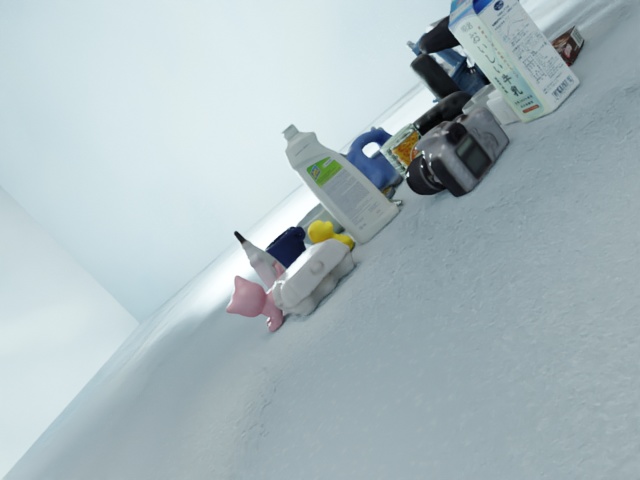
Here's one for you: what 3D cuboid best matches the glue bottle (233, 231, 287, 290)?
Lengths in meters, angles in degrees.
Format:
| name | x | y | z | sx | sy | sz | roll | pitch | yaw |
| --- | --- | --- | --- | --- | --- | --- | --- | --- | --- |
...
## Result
| name | x | y | z | sx | sy | sz | roll | pitch | yaw |
| --- | --- | --- | --- | --- | --- | --- | --- | --- | --- |
| glue bottle | -0.107 | 0.048 | 1.103 | 0.037 | 0.173 | 0.078 | -40 | 10 | 13 |

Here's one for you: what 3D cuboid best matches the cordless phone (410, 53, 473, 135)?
| name | x | y | z | sx | sy | sz | roll | pitch | yaw |
| --- | --- | --- | --- | --- | --- | --- | --- | --- | --- |
| cordless phone | 0.238 | -0.297 | 1.225 | 0.147 | 0.185 | 0.094 | -34 | 12 | 37 |

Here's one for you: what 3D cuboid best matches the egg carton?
| name | x | y | z | sx | sy | sz | roll | pitch | yaw |
| --- | --- | --- | --- | --- | --- | --- | --- | --- | --- |
| egg carton | -0.013 | 0.063 | 0.973 | 0.150 | 0.069 | 0.107 | -45 | 10 | -20 |

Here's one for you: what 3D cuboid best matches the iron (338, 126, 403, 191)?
| name | x | y | z | sx | sy | sz | roll | pitch | yaw |
| --- | --- | --- | --- | --- | --- | --- | --- | --- | --- |
| iron | 0.134 | -0.197 | 1.333 | 0.118 | 0.141 | 0.259 | -33 | 13 | 44 |

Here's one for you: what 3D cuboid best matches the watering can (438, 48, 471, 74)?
| name | x | y | z | sx | sy | sz | roll | pitch | yaw |
| --- | --- | --- | --- | --- | --- | --- | --- | --- | --- |
| watering can | 0.345 | -0.479 | 1.587 | 0.101 | 0.194 | 0.172 | -46 | 11 | -23 |

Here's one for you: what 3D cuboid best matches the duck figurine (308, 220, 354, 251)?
| name | x | y | z | sx | sy | sz | roll | pitch | yaw |
| --- | --- | --- | --- | --- | --- | --- | --- | --- | --- |
| duck figurine | 0.010 | 0.004 | 1.097 | 0.077 | 0.086 | 0.105 | -35 | 12 | 37 |

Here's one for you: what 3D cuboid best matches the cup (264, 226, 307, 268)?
| name | x | y | z | sx | sy | sz | roll | pitch | yaw |
| --- | --- | --- | --- | --- | --- | --- | --- | --- | --- |
| cup | -0.052 | 0.025 | 1.226 | 0.117 | 0.095 | 0.092 | -34 | 13 | 40 |

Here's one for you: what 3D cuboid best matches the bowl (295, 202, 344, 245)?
| name | x | y | z | sx | sy | sz | roll | pitch | yaw |
| --- | --- | --- | --- | --- | --- | --- | --- | --- | --- |
| bowl | 0.014 | -0.041 | 1.319 | 0.167 | 0.075 | 0.167 | -40 | 10 | 9 |

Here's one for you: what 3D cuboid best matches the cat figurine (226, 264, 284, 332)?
| name | x | y | z | sx | sy | sz | roll | pitch | yaw |
| --- | --- | --- | --- | --- | --- | --- | --- | --- | --- |
| cat figurine | -0.102 | 0.099 | 1.023 | 0.128 | 0.118 | 0.067 | -43 | 10 | -5 |

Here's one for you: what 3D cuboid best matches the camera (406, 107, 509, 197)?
| name | x | y | z | sx | sy | sz | roll | pitch | yaw |
| --- | --- | --- | --- | --- | --- | --- | --- | --- | --- |
| camera | 0.200 | -0.135 | 0.908 | 0.143 | 0.101 | 0.136 | -47 | 11 | -29 |

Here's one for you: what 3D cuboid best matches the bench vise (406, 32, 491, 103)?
| name | x | y | z | sx | sy | sz | roll | pitch | yaw |
| --- | --- | --- | --- | --- | --- | --- | --- | --- | --- |
| bench vise | 0.308 | -0.394 | 1.275 | 0.207 | 0.220 | 0.121 | -38 | 11 | 24 |

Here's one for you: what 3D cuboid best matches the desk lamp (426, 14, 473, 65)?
| name | x | y | z | sx | sy | sz | roll | pitch | yaw |
| --- | --- | --- | --- | --- | --- | --- | --- | --- | --- |
| desk lamp | 0.381 | -0.498 | 1.464 | 0.203 | 0.213 | 0.117 | -44 | 10 | -14 |

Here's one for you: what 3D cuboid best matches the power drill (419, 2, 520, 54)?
| name | x | y | z | sx | sy | sz | roll | pitch | yaw |
| --- | --- | --- | --- | --- | --- | --- | --- | --- | --- |
| power drill | 0.337 | -0.387 | 1.158 | 0.230 | 0.208 | 0.075 | -44 | 10 | -11 |
